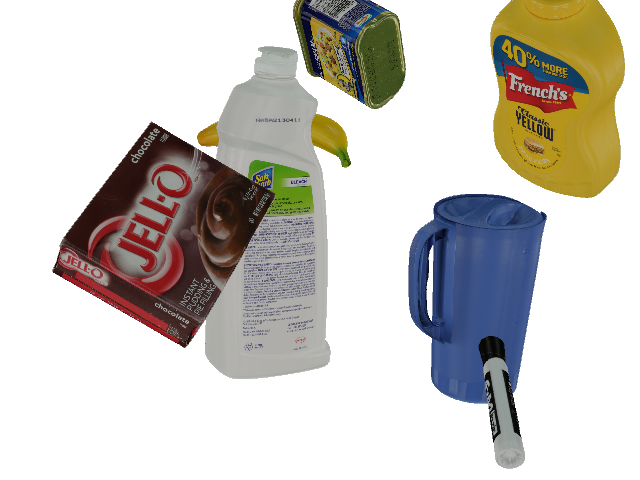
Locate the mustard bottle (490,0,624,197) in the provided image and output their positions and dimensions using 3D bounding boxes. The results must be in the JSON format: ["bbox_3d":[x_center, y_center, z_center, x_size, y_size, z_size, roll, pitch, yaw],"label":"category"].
[{"bbox_3d":[0.163,-0.118,0.740,0.058,0.191,0.096,-41,55,-21],"label":"mustard bottle"}]

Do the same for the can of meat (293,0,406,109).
[{"bbox_3d":[0.029,-0.180,0.977,0.084,0.057,0.102,37,-23,33],"label":"can of meat"}]

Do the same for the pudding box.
[{"bbox_3d":[-0.090,-0.005,0.629,0.090,0.113,0.039,31,-43,-4],"label":"pudding box"}]

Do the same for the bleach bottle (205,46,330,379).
[{"bbox_3d":[-0.034,-0.021,0.821,0.102,0.251,0.068,-6,21,-29],"label":"bleach bottle"}]

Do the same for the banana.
[{"bbox_3d":[-0.049,-0.130,1.285,0.198,0.037,0.069,8,39,18],"label":"banana"}]

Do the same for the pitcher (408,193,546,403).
[{"bbox_3d":[0.187,0.073,1.302,0.149,0.243,0.144,7,20,13],"label":"pitcher"}]

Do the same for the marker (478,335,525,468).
[{"bbox_3d":[0.123,0.106,0.730,0.020,0.020,0.121,0,33,2],"label":"marker"}]
